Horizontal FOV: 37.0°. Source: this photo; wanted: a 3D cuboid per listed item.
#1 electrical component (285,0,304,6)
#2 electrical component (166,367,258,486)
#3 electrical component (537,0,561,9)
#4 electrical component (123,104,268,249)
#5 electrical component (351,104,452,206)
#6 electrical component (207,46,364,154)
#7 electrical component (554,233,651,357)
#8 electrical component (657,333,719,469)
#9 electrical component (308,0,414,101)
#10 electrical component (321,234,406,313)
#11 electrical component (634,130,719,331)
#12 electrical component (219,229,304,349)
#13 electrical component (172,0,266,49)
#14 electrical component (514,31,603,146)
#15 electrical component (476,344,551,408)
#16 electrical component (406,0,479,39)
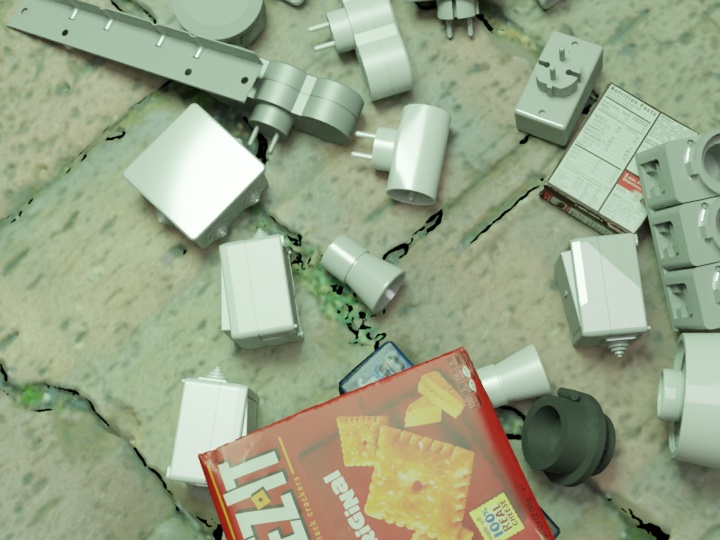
[{"bbox_3d":[-0.073,-0.313,0.969,0.109,0.056,0.108,31,81,9],"label":"electrical component"},{"bbox_3d":[-0.113,0.127,0.869,0.061,0.061,0.096,6,78,5],"label":"electrical component"},{"bbox_3d":[0.160,-0.266,0.952,0.045,0.045,0.055,-41,78,-6],"label":"electrical component"},{"bbox_3d":[-0.138,-0.078,0.924,0.100,0.048,0.099,42,83,11],"label":"electrical component"},{"bbox_3d":[0.033,-0.101,0.922,0.079,0.043,0.077,11,78,5],"label":"electrical component"},{"bbox_3d":[-0.073,-0.137,0.931,0.138,0.052,0.073,21,79,7],"label":"electrical component"},{"bbox_3d":[0.196,0.024,0.876,0.061,0.061,0.096,-5,77,2],"label":"electrical component"},{"bbox_3d":[0.264,0.099,0.834,0.060,0.108,0.108,5,78,10],"label":"electrical component"},{"bbox_3d":[-0.008,-0.212,0.945,0.074,0.052,0.138,-17,78,-1],"label":"electrical component"},{"bbox_3d":[0.000,0.000,0.903,0.065,0.044,0.044,37,82,15],"label":"electrical component"},{"bbox_3d":[0.289,-0.033,0.860,0.089,0.062,0.150,-12,88,-13],"label":"electrical component"},{"bbox_3d":[-0.086,0.013,0.893,0.061,0.061,0.096,-10,77,1],"label":"electrical component"},{"bbox_3d":[-0.123,-0.233,0.957,0.080,0.051,0.080,-1,77,3],"label":"electrical component"},{"bbox_3d":[0.168,-0.162,0.909,0.047,0.075,0.083,23,79,18],"label":"electrical component"},{"bbox_3d":[0.118,0.091,0.876,0.065,0.044,0.044,-20,77,3],"label":"electrical component"},{"bbox_3d":[0.085,-0.243,0.947,0.083,0.047,0.075,-2,112,15],"label":"electrical component"}]
